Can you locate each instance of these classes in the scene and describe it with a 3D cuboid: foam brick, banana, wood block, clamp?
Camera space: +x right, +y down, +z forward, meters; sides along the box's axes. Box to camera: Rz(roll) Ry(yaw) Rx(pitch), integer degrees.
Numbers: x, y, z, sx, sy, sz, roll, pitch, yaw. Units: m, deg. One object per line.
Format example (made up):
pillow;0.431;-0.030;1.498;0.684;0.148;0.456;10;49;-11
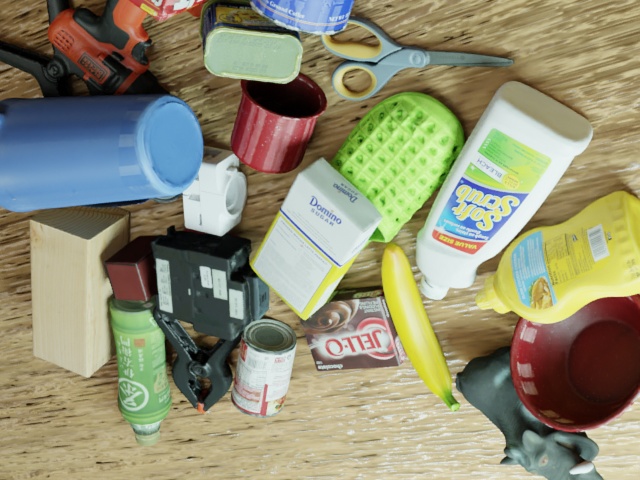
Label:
foam brick;-0.217;0.034;1.308;0.053;0.078;0.051;0;116;30
banana;0.107;0.092;1.173;0.198;0.037;0.070;66;159;-8
wood block;-0.306;0.058;1.362;0.091;0.090;0.206;19;122;19
clamp;-0.158;0.147;1.347;0.120;0.039;0.172;20;127;7
clamp;-0.301;-0.213;1.251;0.210;0.036;0.165;47;121;-4

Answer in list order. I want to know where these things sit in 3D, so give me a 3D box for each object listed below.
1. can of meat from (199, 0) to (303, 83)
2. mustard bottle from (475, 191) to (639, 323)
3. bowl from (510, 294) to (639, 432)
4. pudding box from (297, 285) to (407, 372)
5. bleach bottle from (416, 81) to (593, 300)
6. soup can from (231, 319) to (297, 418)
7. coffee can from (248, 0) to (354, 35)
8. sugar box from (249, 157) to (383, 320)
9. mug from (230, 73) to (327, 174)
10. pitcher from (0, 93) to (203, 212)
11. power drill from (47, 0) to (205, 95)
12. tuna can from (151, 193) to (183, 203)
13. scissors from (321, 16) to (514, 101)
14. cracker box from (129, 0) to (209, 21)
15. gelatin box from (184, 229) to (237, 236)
can of meat;-0.069;-0.201;1.075;0.102;0.084;0.057;4;121;-10
mustard bottle;0.235;0.030;1.055;0.192;0.058;0.096;-26;61;36
bowl;0.271;0.115;1.066;0.162;0.055;0.162;-20;60;38
pudding box;0.038;0.102;1.227;0.114;0.039;0.090;-7;111;31
bleach bottle;0.169;-0.032;1.073;0.102;0.068;0.251;32;128;10
soup can;-0.068;0.156;1.295;0.068;0.068;0.102;22;123;17
coffee can;-0.003;-0.281;1.011;0.103;0.102;0.140;29;125;13
sugar box;-0.007;0.001;1.136;0.093;0.048;0.176;44;138;9
mug;-0.054;-0.132;1.133;0.117;0.093;0.082;53;139;33
pitcher;-0.247;-0.094;1.186;0.243;0.149;0.145;0;104;32
power drill;-0.186;-0.223;1.163;0.184;0.057;0.188;40;125;-12
tuna can;-0.184;-0.089;1.253;0.086;0.033;0.086;13;120;23
scissors;0.089;-0.168;1.073;0.202;0.016;0.096;22;125;18
cracker box;-0.095;-0.325;1.001;0.072;0.164;0.214;36;126;10
gelatin box;-0.134;0.033;1.291;0.073;0.030;0.089;8;118;25
